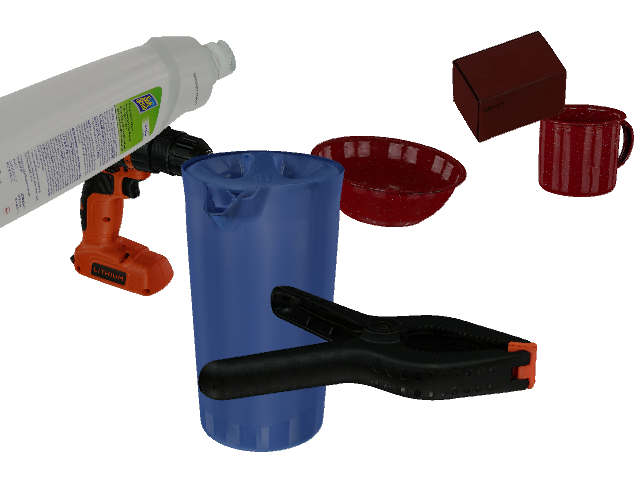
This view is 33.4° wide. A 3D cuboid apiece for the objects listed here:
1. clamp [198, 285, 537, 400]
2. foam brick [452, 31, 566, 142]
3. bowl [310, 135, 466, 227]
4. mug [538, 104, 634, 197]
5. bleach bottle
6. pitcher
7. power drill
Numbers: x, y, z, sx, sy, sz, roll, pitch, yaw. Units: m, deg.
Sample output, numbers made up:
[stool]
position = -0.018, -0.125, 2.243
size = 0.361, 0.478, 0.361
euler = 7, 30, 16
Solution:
[clamp]
position = 0.038, 0.070, 0.720
size = 0.210, 0.036, 0.164
euler = 2, 18, 8
[foam brick]
position = 0.153, -0.125, 0.867
size = 0.078, 0.051, 0.053
euler = -19, -35, -6
[bowl]
position = 0.067, -0.056, 1.102
size = 0.162, 0.055, 0.162
euler = 5, 24, -2
[mug]
position = 0.285, -0.097, 1.138
size = 0.117, 0.081, 0.093
euler = -11, 22, -26
[bleach bottle]
position = -0.178, -0.094, 0.846
size = 0.250, 0.068, 0.103
euler = -29, -25, -25
[pitcher]
position = -0.044, 0.046, 0.912
size = 0.149, 0.243, 0.145
euler = -6, 18, -22
[power drill]
position = -0.189, -0.040, 1.077
size = 0.185, 0.188, 0.057
euler = 17, 32, 23
